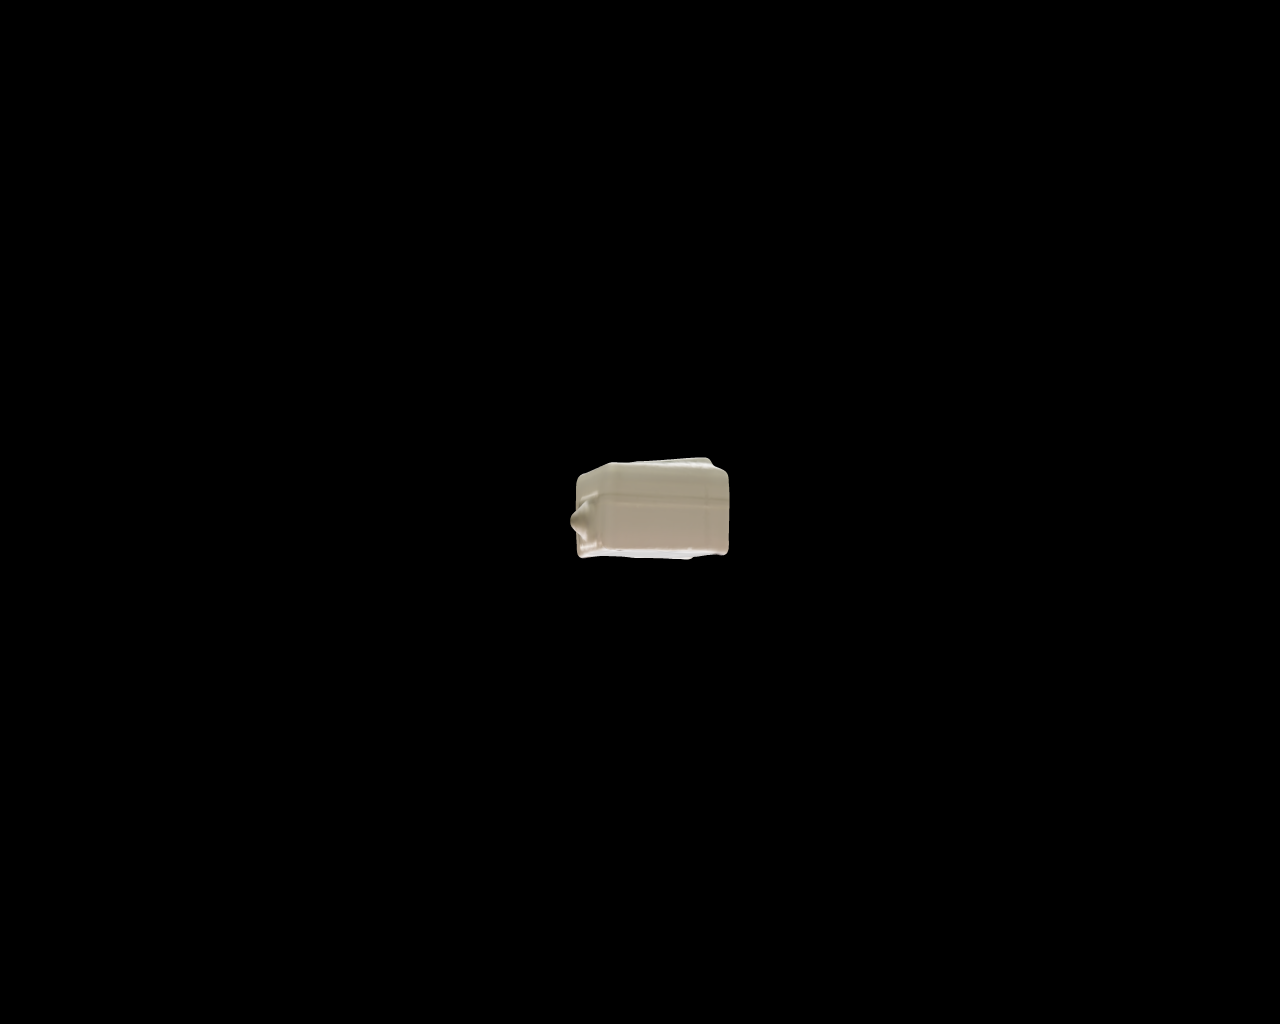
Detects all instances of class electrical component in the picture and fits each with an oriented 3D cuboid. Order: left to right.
[{"bbox_3d":[0.001,-0.003,0.650,0.096,0.061,0.061,3,-7,-22],"label":"electrical component"}]
